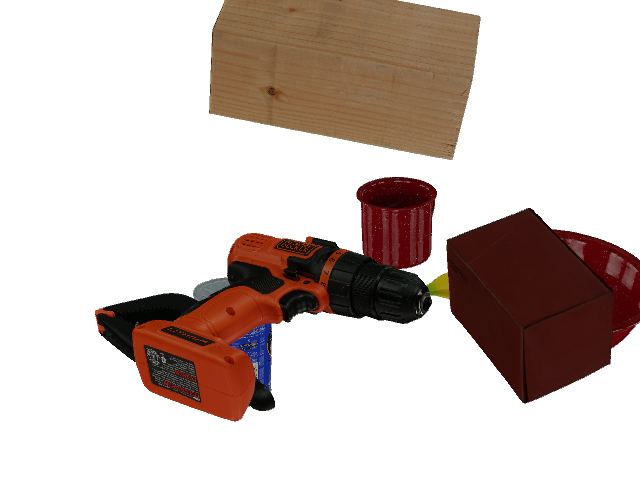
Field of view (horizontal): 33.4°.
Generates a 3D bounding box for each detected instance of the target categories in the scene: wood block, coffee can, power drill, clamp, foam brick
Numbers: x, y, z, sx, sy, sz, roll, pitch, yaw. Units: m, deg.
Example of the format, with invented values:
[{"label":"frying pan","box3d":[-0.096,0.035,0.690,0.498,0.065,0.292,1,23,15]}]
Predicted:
[{"label":"wood block","box3d":[0.020,-0.144,0.881,0.206,0.090,0.091,11,-43,3]},{"label":"coffee can","box3d":[-0.113,0.130,1.377,0.103,0.140,0.103,2,19,-1]},{"label":"power drill","box3d":[-0.033,0.060,0.805,0.185,0.057,0.187,11,31,34]},{"label":"clamp","box3d":[-0.119,0.096,1.026,0.210,0.036,0.164,2,36,6]},{"label":"foam brick","box3d":[0.103,0.031,0.534,0.051,0.053,0.078,-20,40,-12]}]

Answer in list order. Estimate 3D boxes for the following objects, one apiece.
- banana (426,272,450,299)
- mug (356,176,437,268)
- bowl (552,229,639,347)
[{"label":"banana","box3d":[0.194,0.065,1.069,0.198,0.069,0.037,15,-36,27]},{"label":"mug","box3d":[0.097,-0.024,1.256,0.093,0.081,0.117,17,33,34]},{"label":"bowl","box3d":[0.183,0.051,0.852,0.162,0.055,0.162,0,30,0]}]
